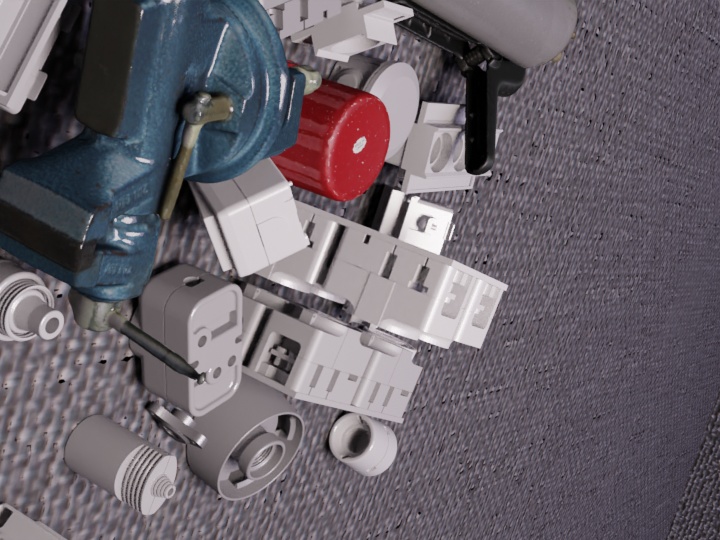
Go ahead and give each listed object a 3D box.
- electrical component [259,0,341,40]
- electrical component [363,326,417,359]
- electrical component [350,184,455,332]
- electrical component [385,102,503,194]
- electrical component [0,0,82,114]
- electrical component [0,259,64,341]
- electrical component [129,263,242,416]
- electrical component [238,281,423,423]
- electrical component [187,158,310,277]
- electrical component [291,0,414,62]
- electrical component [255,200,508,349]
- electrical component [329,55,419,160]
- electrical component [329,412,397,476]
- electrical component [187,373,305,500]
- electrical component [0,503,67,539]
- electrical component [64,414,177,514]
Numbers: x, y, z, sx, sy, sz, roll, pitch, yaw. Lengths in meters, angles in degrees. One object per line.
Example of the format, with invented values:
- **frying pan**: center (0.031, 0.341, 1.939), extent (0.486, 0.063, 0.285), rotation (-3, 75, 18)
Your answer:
- **electrical component**: center (-0.057, -0.193, 0.718), extent (0.089, 0.050, 0.055), rotation (-36, 138, -43)
- **electrical component**: center (0.019, 0.086, 1.023), extent (0.055, 0.055, 0.047), rotation (18, 97, -60)
- **electrical component**: center (0.036, -0.008, 0.965), extent (0.078, 0.063, 0.121), rotation (-124, -129, -77)
- **electrical component**: center (0.068, -0.113, 0.961), extent (0.121, 0.063, 0.078), rotation (-10, 118, -56)
- **electrical component**: center (-0.174, -0.145, 0.539), extent (0.121, 0.079, 0.063), rotation (-65, 167, -5)
- **electrical component**: center (-0.198, 0.021, 0.619), extent (0.043, 0.062, 0.043), rotation (-37, 138, -42)
- **electrical component**: center (-0.123, 0.047, 0.761), extent (0.054, 0.059, 0.095), rotation (-31, 134, -46)
- **electrical component**: center (-0.036, 0.066, 0.868), extent (0.186, 0.105, 0.060), rotation (26, 86, -60)
- **electrical component**: center (-0.086, -0.050, 0.737), extent (0.061, 0.096, 0.061), rotation (-26, 137, -12)
- **electrical component**: center (-0.008, -0.189, 0.777), extent (0.042, 0.081, 0.063), rotation (-8, 86, -58)
- **electrical component**: center (0.000, 0.000, 0.800), extent (0.105, 0.186, 0.060), rotation (20, 92, -60)
- **electrical component**: center (0.008, -0.132, 0.863), extent (0.080, 0.051, 0.080), rotation (-37, 138, -42)
- **electrical component**: center (0.002, 0.169, 1.049), extent (0.055, 0.055, 0.047), rotation (-62, 146, -9)
- **electrical component**: center (-0.095, 0.136, 0.884), extent (0.099, 0.064, 0.099), rotation (-33, 144, -28)
- **electrical component**: center (-0.213, 0.222, 0.681), extent (0.108, 0.109, 0.056), rotation (-56, 146, -19)
- **electrical component**: center (-0.159, 0.135, 0.738), extent (0.043, 0.081, 0.043), rotation (-37, 138, -42)
